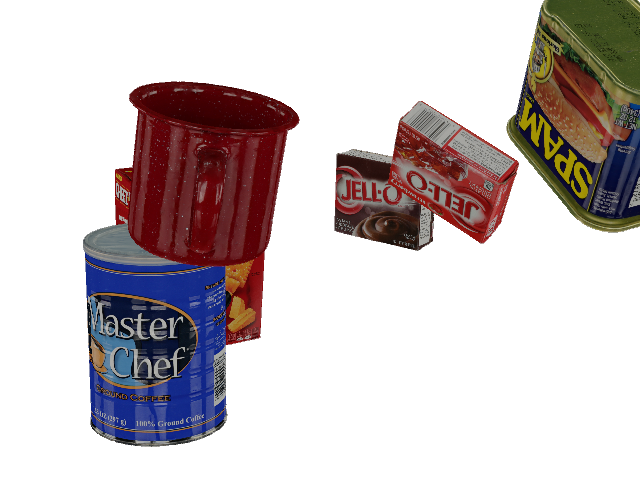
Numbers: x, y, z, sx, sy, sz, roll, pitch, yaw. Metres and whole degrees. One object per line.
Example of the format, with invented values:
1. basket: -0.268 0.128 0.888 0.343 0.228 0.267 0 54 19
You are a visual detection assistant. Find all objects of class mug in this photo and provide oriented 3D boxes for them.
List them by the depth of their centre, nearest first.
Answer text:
1. mug: -0.062 -0.032 0.585 0.093 0.081 0.117 6 22 -11

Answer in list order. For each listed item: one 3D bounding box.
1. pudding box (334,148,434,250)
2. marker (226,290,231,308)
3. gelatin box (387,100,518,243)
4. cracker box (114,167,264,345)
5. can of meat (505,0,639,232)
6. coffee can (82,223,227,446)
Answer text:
1. pudding box: 0.070 -0.046 1.160 0.114 0.090 0.039 13 23 31
2. marker: -0.106 0.079 1.018 0.020 0.020 0.121 0 23 10
3. gelatin box: 0.094 -0.048 0.767 0.089 0.030 0.073 35 -29 19
4. cracker box: -0.147 0.021 1.223 0.163 0.214 0.072 -8 24 -29
5. can of meat: 0.145 -0.070 0.546 0.057 0.084 0.102 -14 47 -18
6. coffee can: -0.119 0.065 0.782 0.103 0.140 0.103 1 14 0
